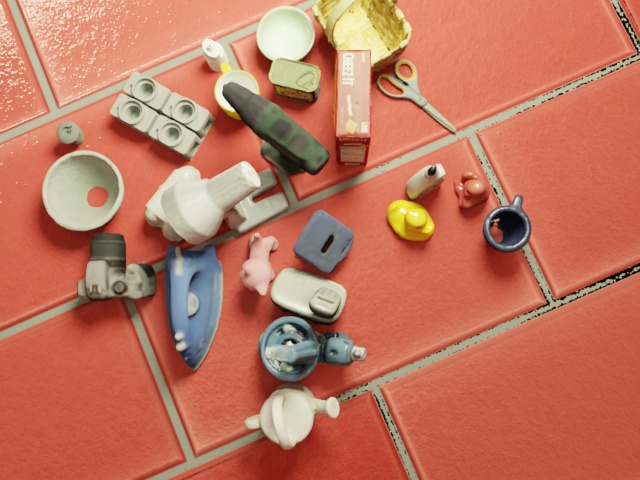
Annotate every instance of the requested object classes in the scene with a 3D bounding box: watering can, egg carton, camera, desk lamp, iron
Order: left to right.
[{"bbox_3d":[-0.416,0.054,1.159,0.143,0.101,0.137,-2,84,2],"label":"camera"},{"bbox_3d":[-0.287,-0.077,1.183,0.107,0.069,0.150,38,87,6],"label":"egg carton"},{"bbox_3d":[-0.261,0.133,1.124,0.118,0.141,0.258,-2,84,3],"label":"iron"},{"bbox_3d":[-0.180,-0.078,1.106,0.203,0.213,0.118,-28,83,0],"label":"desk lamp"},{"bbox_3d":[-0.054,0.326,1.070,0.173,0.194,0.101,-35,84,-1],"label":"watering can"}]

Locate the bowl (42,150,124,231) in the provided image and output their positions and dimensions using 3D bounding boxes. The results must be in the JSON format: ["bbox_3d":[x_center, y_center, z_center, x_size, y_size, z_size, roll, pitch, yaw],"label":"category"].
[{"bbox_3d":[-0.479,-0.097,1.190,0.167,0.075,0.167,0,84,2],"label":"bowl"}]

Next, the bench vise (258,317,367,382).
[{"bbox_3d":[-0.023,0.196,1.068,0.207,0.220,0.121,-14,84,1],"label":"bench vise"}]

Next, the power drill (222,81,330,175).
[{"bbox_3d":[-0.081,-0.202,1.117,0.229,0.208,0.076,36,87,6],"label":"power drill"}]

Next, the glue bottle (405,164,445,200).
[{"bbox_3d":[0.211,-0.122,1.114,0.078,0.173,0.037,-27,83,0],"label":"glue bottle"}]

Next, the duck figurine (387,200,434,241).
[{"bbox_3d":[0.185,-0.043,1.151,0.104,0.086,0.077,35,87,5],"label":"duck figurine"}]

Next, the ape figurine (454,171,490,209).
[{"bbox_3d":[0.307,-0.101,1.149,0.076,0.092,0.078,24,86,5],"label":"ape figurine"}]

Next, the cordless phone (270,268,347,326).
[{"bbox_3d":[-0.025,0.109,1.095,0.147,0.185,0.094,17,85,4],"label":"cordless phone"}]

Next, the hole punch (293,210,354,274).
[{"bbox_3d":[0.011,0.004,1.151,0.101,0.091,0.109,31,86,5],"label":"hole punch"}]

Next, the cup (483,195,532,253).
[{"bbox_3d":[0.366,-0.030,1.138,0.091,0.095,0.118,21,86,5],"label":"cup"}]

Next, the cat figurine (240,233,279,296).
[{"bbox_3d":[-0.125,0.047,1.139,0.067,0.118,0.128,3,84,3],"label":"cat figurine"}]
